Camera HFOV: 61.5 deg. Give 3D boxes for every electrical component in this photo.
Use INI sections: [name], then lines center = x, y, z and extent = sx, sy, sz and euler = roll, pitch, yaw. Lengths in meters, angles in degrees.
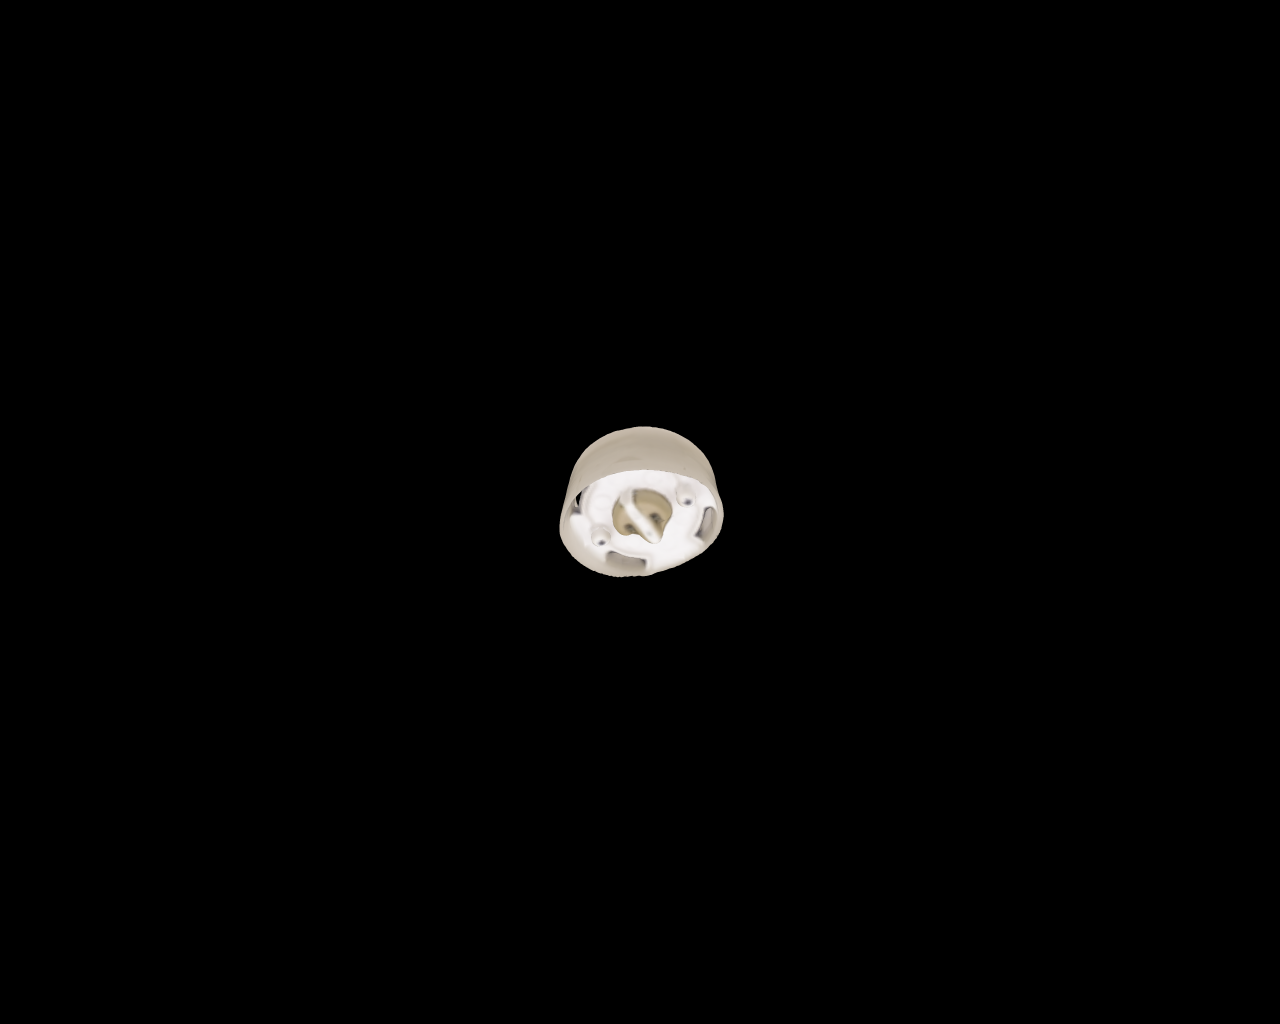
[electrical component]
center = 0.001, -0.003, 0.650
extent = 0.099, 0.099, 0.064
euler = 0, 37, 0
